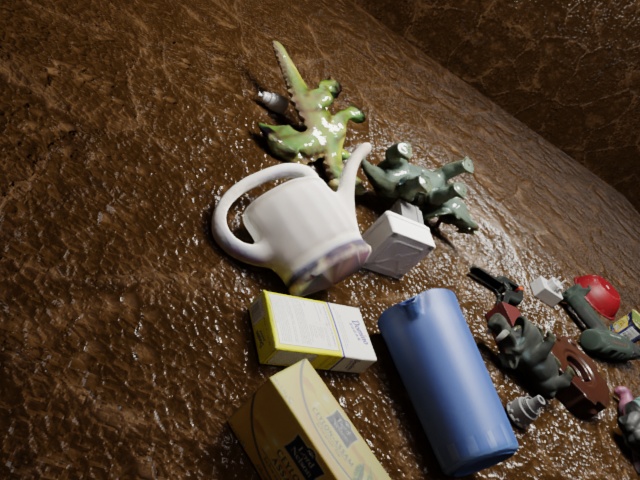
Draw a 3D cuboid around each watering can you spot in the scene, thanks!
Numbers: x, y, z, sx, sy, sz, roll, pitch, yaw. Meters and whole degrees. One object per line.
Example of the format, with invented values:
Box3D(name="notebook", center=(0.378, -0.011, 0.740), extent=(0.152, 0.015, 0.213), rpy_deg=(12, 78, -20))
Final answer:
Box3D(name="watering can", center=(0.003, -0.042, 0.830), extent=(0.351, 0.102, 0.227), rpy_deg=(-25, 71, -29))

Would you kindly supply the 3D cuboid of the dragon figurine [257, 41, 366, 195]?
Box3D(name="dragon figurine", center=(-0.035, -0.256, 1.110), extent=(0.411, 0.120, 0.247), rpy_deg=(48, 41, 3))
